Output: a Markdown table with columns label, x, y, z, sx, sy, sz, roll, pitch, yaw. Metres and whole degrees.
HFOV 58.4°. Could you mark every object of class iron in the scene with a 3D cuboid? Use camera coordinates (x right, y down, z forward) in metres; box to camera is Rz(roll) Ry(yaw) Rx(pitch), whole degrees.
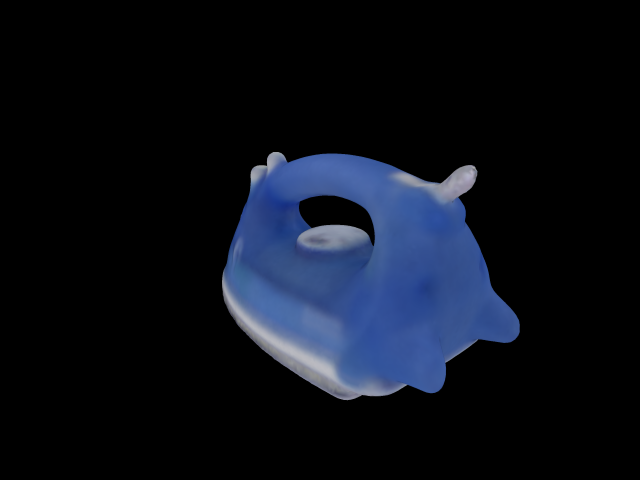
| label | x | y | z | sx | sy | sz | roll | pitch | yaw |
| --- | --- | --- | --- | --- | --- | --- | --- | --- | --- |
| iron | 0.004 | 0.001 | 0.400 | 0.119 | 0.141 | 0.257 | -17 | 26 | -41 |
